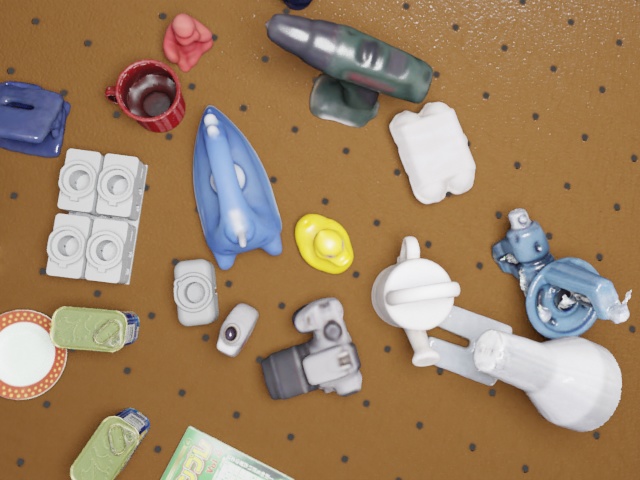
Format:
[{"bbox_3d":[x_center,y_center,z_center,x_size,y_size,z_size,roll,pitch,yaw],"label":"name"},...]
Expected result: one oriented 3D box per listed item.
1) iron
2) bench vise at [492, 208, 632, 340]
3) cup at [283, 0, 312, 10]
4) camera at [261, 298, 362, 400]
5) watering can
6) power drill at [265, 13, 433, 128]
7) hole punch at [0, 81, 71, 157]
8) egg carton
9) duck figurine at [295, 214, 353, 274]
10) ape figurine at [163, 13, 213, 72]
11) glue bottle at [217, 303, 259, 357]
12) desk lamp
[{"bbox_3d":[-0.135,-0.094,0.827,0.118,0.141,0.258,-17,85,-5],"label":"iron"},{"bbox_3d":[0.324,0.057,0.801,0.207,0.219,0.121,45,84,2],"label":"bench vise"},{"bbox_3d":[-0.048,-0.396,0.886,0.118,0.095,0.092,-20,86,-5],"label":"cup"},{"bbox_3d":[-0.018,0.167,0.828,0.137,0.100,0.143,-17,85,-5],"label":"camera"},{"bbox_3d":[0.138,0.084,0.799,0.101,0.194,0.173,-27,86,-5],"label":"watering can"},{"bbox_3d":[0.036,-0.235,0.818,0.229,0.208,0.076,14,84,-2],"label":"power drill"},{"bbox_3d":[-0.438,-0.184,0.842,0.108,0.091,0.101,9,84,-2],"label":"hole punch"},{"bbox_3d":[0.175,-0.136,0.886,0.107,0.069,0.150,-20,86,-5],"label":"egg carton"},{"bbox_3d":[0.008,0.003,0.854,0.077,0.086,0.104,-43,88,-6],"label":"duck figurine"},{"bbox_3d":[-0.204,-0.310,0.869,0.078,0.092,0.076,-9,85,-4],"label":"ape figurine"},{"bbox_3d":[-0.117,0.127,0.790,0.037,0.173,0.078,24,83,0],"label":"glue bottle"},{"bbox_3d":[0.267,0.169,0.789,0.203,0.213,0.118,20,83,-1],"label":"desk lamp"}]
